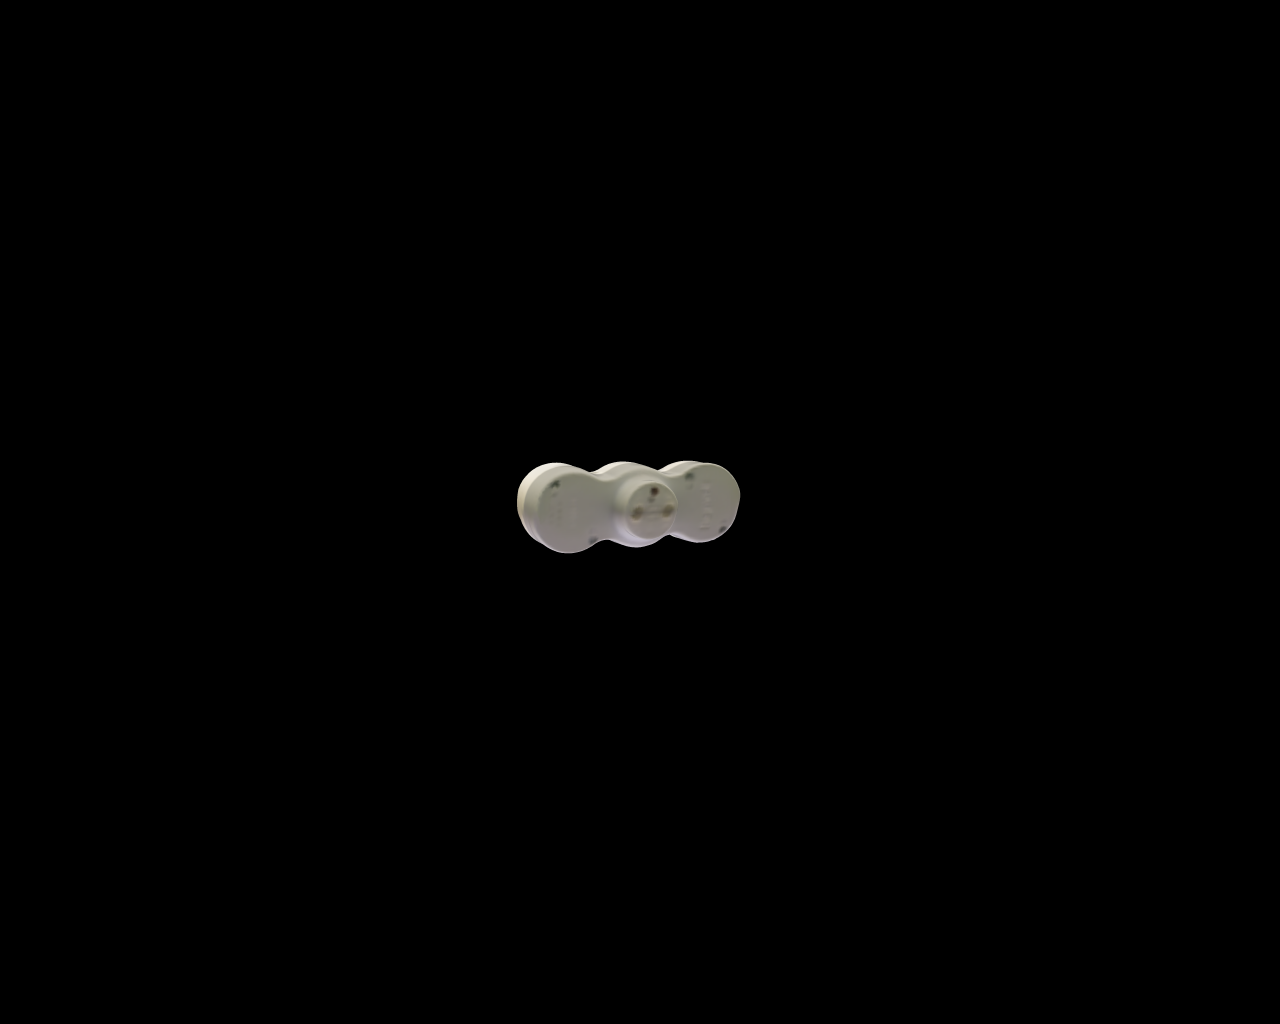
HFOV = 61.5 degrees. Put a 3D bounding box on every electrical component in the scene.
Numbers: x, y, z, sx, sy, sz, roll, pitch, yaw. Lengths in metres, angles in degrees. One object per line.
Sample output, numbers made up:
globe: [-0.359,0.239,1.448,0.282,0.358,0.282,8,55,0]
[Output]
electrical component: [0.001,-0.003,0.650,0.138,0.052,0.074,-3,8,-22]
